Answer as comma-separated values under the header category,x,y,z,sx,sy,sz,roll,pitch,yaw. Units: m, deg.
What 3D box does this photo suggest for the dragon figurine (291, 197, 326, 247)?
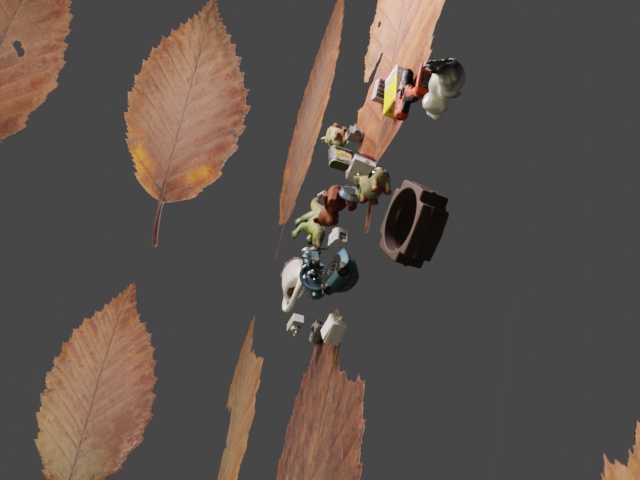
category,x,y,z,sx,sy,sz,roll,pitch,yaw
dragon figurine,0.007,-0.112,2.221,0.239,0.121,0.420,-36,28,37

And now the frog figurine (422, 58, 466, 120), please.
category,x,y,z,sx,sy,sz,roll,pitch,yaw
frog figurine,0.337,-0.405,1.400,0.140,0.123,0.156,-125,16,-60

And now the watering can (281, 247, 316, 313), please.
category,x,y,z,sx,sy,sz,roll,pitch,yaw
watering can,-0.093,0.146,2.234,0.228,0.103,0.343,-110,41,-65
